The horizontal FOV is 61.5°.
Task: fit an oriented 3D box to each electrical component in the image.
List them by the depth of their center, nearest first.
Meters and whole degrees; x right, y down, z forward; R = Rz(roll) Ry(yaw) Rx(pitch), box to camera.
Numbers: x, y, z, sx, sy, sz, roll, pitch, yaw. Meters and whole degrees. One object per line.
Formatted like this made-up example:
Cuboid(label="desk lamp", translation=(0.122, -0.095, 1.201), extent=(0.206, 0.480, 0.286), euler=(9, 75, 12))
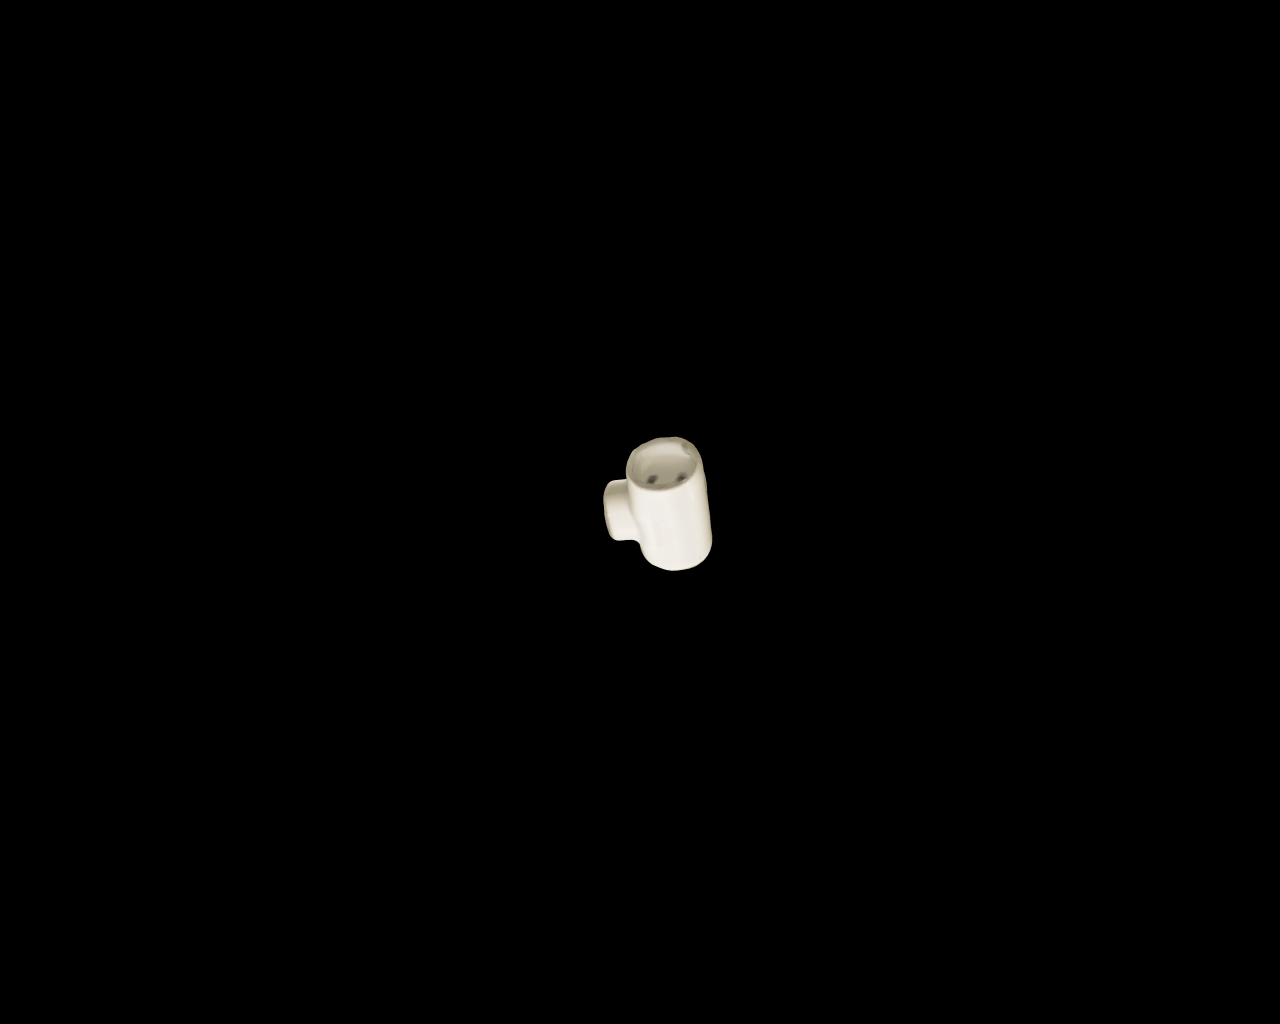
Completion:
Cuboid(label="electrical component", translation=(0.001, -0.003, 0.650), extent=(0.079, 0.043, 0.077), euler=(-5, -40, 6))
